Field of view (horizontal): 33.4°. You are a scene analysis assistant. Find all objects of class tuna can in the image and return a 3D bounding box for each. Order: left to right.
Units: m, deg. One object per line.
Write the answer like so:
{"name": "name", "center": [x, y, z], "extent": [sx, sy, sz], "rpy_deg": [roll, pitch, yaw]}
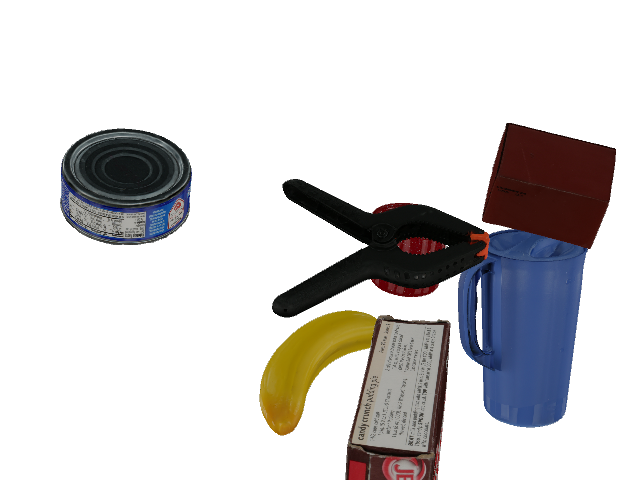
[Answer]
{"name": "tuna can", "center": [-0.128, -0.037, 0.704], "extent": [0.086, 0.034, 0.086], "rpy_deg": [6, 40, -5]}

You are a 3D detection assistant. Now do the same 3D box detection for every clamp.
{"name": "clamp", "center": [0.053, 0.013, 1.017], "extent": [0.210, 0.164, 0.036], "rpy_deg": [6, -39, 8]}

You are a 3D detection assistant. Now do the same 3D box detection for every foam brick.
{"name": "foam brick", "center": [0.156, -0.038, 0.728], "extent": [0.078, 0.051, 0.053], "rpy_deg": [15, -37, 6]}

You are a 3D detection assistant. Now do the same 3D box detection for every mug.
{"name": "mug", "center": [0.113, 0.013, 1.223], "extent": [0.117, 0.081, 0.093], "rpy_deg": [4, 25, -4]}

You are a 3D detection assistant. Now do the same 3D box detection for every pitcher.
{"name": "pitcher", "center": [0.260, 0.115, 1.378], "extent": [0.149, 0.243, 0.144], "rpy_deg": [5, 18, 16]}

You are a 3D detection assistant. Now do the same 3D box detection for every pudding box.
{"name": "pudding box", "center": [0.033, 0.097, 0.467], "extent": [0.039, 0.090, 0.113], "rpy_deg": [6, 25, 5]}

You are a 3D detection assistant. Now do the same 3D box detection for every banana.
{"name": "banana", "center": [0.000, 0.093, 0.839], "extent": [0.070, 0.037, 0.197], "rpy_deg": [11, 23, 31]}
